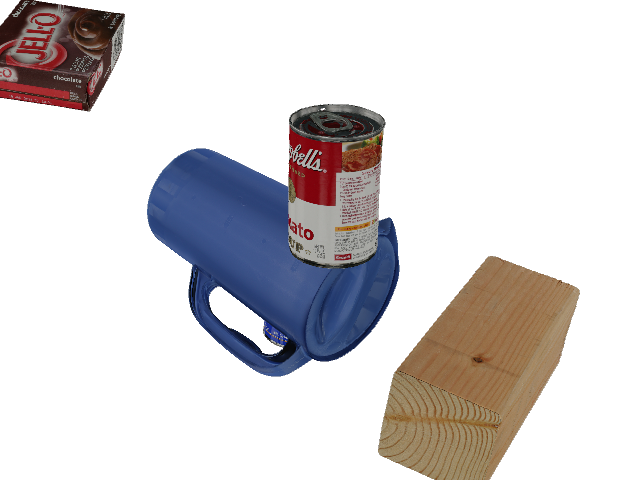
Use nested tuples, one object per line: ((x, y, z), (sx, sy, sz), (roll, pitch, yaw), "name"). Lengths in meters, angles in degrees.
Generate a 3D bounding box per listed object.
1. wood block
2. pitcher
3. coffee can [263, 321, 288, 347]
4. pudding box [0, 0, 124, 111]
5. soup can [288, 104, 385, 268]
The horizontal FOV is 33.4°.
((0.137, 0.106, 0.898), (0.091, 0.090, 0.205), (21, 34, 21), "wood block")
((-0.059, 0.012, 1.030), (0.243, 0.145, 0.148), (30, 32, 31), "pitcher")
((-0.023, 0.063, 1.437), (0.103, 0.140, 0.103), (4, 24, -2), "coffee can")
((-0.214, -0.151, 0.858), (0.090, 0.039, 0.113), (9, 35, 0), "pudding box")
((0.011, -0.039, 0.770), (0.068, 0.102, 0.068), (1, 27, -1), "soup can")
